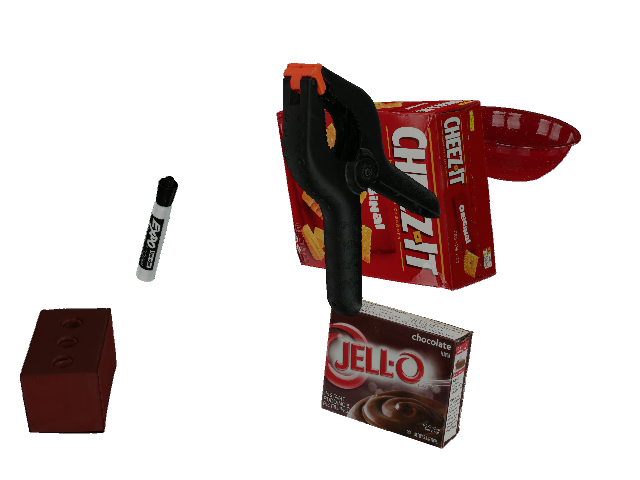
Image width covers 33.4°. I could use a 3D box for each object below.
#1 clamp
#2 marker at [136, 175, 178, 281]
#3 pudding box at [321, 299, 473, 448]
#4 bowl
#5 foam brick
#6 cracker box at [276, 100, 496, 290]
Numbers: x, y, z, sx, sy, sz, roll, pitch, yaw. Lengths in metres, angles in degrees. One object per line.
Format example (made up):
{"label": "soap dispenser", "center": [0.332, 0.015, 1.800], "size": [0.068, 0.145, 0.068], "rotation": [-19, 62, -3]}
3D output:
{"label": "clamp", "center": [0.015, -0.035, 0.708], "size": [0.039, 0.120, 0.171], "rotation": [0, -42, 42]}
{"label": "marker", "center": [-0.158, -0.011, 1.032], "size": [0.020, 0.121, 0.020], "rotation": [13, 35, -10]}
{"label": "pudding box", "center": [0.059, 0.102, 0.842], "size": [0.114, 0.090, 0.039], "rotation": [13, 18, 27]}
{"label": "bowl", "center": [0.220, -0.110, 1.254], "size": [0.162, 0.055, 0.162], "rotation": [5, 23, -2]}
{"label": "foam brick", "center": [-0.174, 0.090, 0.744], "size": [0.053, 0.051, 0.078], "rotation": [-1, 31, -3]}
{"label": "cracker box", "center": [0.058, -0.048, 1.019], "size": [0.071, 0.164, 0.214], "rotation": [-19, 18, -38]}
